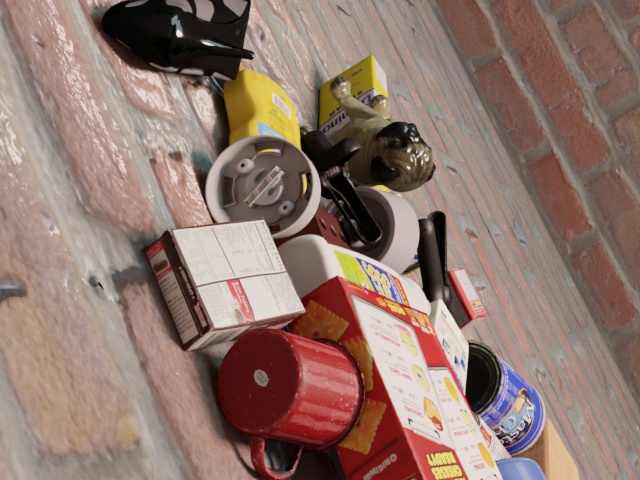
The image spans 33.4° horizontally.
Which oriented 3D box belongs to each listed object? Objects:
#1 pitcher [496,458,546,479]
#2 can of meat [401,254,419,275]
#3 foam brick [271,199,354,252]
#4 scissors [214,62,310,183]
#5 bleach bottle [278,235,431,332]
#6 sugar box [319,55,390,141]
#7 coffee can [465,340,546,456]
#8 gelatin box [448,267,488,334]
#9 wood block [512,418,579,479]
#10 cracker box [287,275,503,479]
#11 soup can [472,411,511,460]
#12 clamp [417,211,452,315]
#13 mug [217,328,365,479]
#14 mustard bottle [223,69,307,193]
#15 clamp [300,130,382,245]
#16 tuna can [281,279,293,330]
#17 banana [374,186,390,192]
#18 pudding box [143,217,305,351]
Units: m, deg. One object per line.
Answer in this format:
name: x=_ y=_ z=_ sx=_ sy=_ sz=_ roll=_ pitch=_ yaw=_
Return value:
pitcher: x=0.221 y=0.342 z=1.070 sx=0.144 sy=0.149 sz=0.243 roll=37 pitch=26 yaw=-52
can of meat: x=0.090 y=-0.007 z=1.376 sx=0.102 sy=0.057 sz=0.083 roll=65 pitch=20 yaw=12
foam brick: x=-0.007 y=0.001 z=1.101 sx=0.078 sy=0.051 sz=0.053 roll=33 pitch=33 yaw=-56
scissors: x=-0.071 y=-0.155 z=1.223 sx=0.201 sy=0.016 sz=0.096 roll=46 pitch=23 yaw=-40
bleach bottle: x=0.047 y=0.058 z=1.093 sx=0.250 sy=0.068 sz=0.102 roll=10 pitch=59 yaw=-59
sugar box: x=0.046 y=-0.182 z=1.458 sx=0.048 sy=0.093 sz=0.176 roll=52 pitch=20 yaw=-24
coffee can: x=0.201 y=0.195 z=1.297 sx=0.140 sy=0.103 sz=0.103 roll=41 pitch=27 yaw=-48
gelatin box: x=0.174 y=0.089 z=1.411 sx=0.030 sy=0.089 sz=0.073 roll=-10 pitch=66 yaw=-33
wood block: x=0.261 y=0.313 z=1.305 sx=0.091 sy=0.090 sz=0.206 roll=59 pitch=17 yaw=-8
cracker box: x=0.068 y=0.150 z=0.903 sx=0.164 sy=0.072 sz=0.214 roll=25 pitch=36 yaw=-53
soup can: x=0.175 y=0.247 z=1.204 sx=0.102 sy=0.069 sz=0.068 roll=51 pitch=20 yaw=-27
clamp: x=0.142 y=0.064 z=1.317 sx=0.164 sy=0.036 sz=0.210 roll=8 pitch=79 yaw=-76
mug: x=-0.028 y=0.126 z=0.820 sx=0.081 sy=0.093 sz=0.117 roll=25 pitch=75 yaw=-53
mustard bottle: x=-0.054 y=-0.089 z=1.097 sx=0.096 sy=0.058 sz=0.191 roll=44 pitch=24 yaw=-38
clamp: x=0.013 y=-0.079 z=1.139 sx=0.172 sy=0.039 sz=0.120 roll=46 pitch=-31 yaw=49
tuna can: x=-0.055 y=0.042 z=0.937 sx=0.086 sy=0.034 sz=0.086 roll=51 pitch=20 yaw=-28
banana: x=0.102 y=-0.031 z=1.484 sx=0.197 sy=0.037 sz=0.070 roll=49 pitch=5 yaw=-35
pudding box: x=-0.073 y=0.032 z=0.843 sx=0.113 sy=0.039 sz=0.090 roll=-7 pitch=67 yaw=-52
